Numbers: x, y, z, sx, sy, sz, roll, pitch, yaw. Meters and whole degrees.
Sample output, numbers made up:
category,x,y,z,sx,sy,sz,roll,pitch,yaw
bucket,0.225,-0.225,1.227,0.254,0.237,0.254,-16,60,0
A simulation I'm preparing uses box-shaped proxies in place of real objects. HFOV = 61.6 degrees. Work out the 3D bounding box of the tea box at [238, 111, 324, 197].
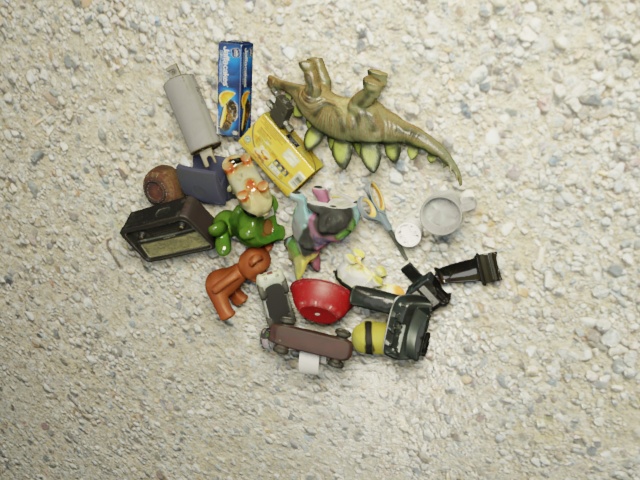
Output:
category,x,y,z,sx,sy,sz,roll,pitch,yaw
tea box,-0.086,-0.193,1.197,0.098,0.068,0.169,-39,92,28

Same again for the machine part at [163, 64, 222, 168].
category,x,y,z,sx,sy,sz,roll,pitch,yaw
machine part,-0.289,-0.284,1.221,0.079,0.079,0.243,-20,92,27

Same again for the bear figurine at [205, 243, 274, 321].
category,x,y,z,sx,sy,sz,roll,pitch,yaw
bear figurine,-0.184,0.095,1.328,0.196,0.120,0.131,-25,104,22

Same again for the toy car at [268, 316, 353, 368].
category,x,y,z,sx,sy,sz,roll,pitch,yaw
toy car,-0.021,0.240,1.273,0.202,0.053,0.089,11,92,8

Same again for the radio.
category,x,y,z,sx,sy,sz,roll,pitch,yaw
radio,-0.376,-0.025,1.348,0.230,0.073,0.131,-12,135,24

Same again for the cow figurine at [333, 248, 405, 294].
category,x,y,z,sx,sy,sz,roll,pitch,yaw
cow figurine,0.110,0.104,1.240,0.167,0.068,0.098,40,125,6

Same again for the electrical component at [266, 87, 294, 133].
category,x,y,z,sx,sy,sz,roll,pitch,yaw
electrical component,-0.079,-0.271,1.128,0.094,0.021,0.063,54,143,17

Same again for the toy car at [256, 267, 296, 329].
category,x,y,z,sx,sy,sz,roll,pitch,yaw
toy car,-0.107,0.150,1.316,0.073,0.056,0.201,-18,134,-10

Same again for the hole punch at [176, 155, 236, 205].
category,x,y,z,sx,sy,sz,roll,pitch,yaw
hole punch,-0.275,-0.138,1.284,0.142,0.092,0.115,10,118,13

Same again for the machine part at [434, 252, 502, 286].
category,x,y,z,sx,sy,sz,roll,pitch,yaw
machine part,0.318,0.068,1.162,0.139,0.039,0.084,-9,112,23

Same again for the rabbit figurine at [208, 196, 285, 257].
category,x,y,z,sx,sy,sz,roll,pitch,yaw
rabbit figurine,-0.192,-0.026,1.274,0.170,0.159,0.121,2,122,37

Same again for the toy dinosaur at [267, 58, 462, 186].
category,x,y,z,sx,sy,sz,roll,pitch,yaw
toy dinosaur,0.081,-0.245,1.096,0.472,0.105,0.198,24,125,21

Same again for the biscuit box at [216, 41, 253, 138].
category,x,y,z,sx,sy,sz,roll,pitch,yaw
biscuit box,-0.187,-0.331,1.184,0.059,0.063,0.202,12,115,15

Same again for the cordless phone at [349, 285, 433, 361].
category,x,y,z,sx,sy,sz,roll,pitch,yaw
cordless phone,0.145,0.179,1.177,0.184,0.089,0.146,14,103,13

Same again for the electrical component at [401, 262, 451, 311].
category,x,y,z,sx,sy,sz,roll,pitch,yaw
electrical component,0.230,0.106,1.207,0.075,0.048,0.119,-38,96,29

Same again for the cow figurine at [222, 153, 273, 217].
category,x,y,z,sx,sy,sz,roll,pitch,yaw
cow figurine,-0.163,-0.125,1.197,0.085,0.195,0.127,-27,142,-9

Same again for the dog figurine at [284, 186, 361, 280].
category,x,y,z,sx,sy,sz,roll,pitch,yaw
dog figurine,-0.002,-0.004,1.215,0.192,0.108,0.219,25,124,32

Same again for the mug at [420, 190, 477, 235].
category,x,y,z,sx,sy,sz,roll,pitch,yaw
mug,0.261,-0.069,1.089,0.110,0.107,0.080,-22,102,23

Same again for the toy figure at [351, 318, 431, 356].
category,x,y,z,sx,sy,sz,roll,pitch,yaw
toy figure,0.163,0.233,1.259,0.180,0.089,0.082,9,106,20
